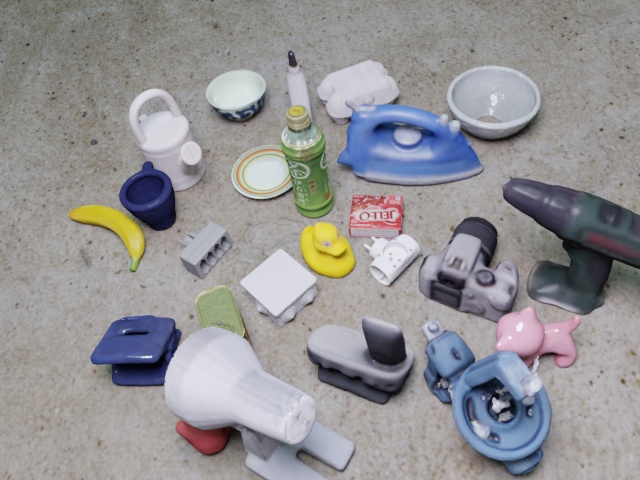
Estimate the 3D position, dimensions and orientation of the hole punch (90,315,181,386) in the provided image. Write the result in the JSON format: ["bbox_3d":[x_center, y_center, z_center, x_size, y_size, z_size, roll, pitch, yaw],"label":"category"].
[{"bbox_3d":[-0.273,0.155,0.853,0.108,0.091,0.101,-3,55,6],"label":"hole punch"}]

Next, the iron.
[{"bbox_3d":[0.160,-0.182,1.001,0.257,0.142,0.118,7,56,12],"label":"iron"}]

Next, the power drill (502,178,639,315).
[{"bbox_3d":[0.355,0.014,0.797,0.229,0.209,0.076,17,59,19],"label":"power drill"}]

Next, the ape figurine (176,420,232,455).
[{"bbox_3d":[-0.160,0.245,0.775,0.078,0.092,0.076,-10,54,0],"label":"ape figurine"}]

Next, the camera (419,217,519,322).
[{"bbox_3d":[0.237,0.032,0.866,0.142,0.101,0.137,20,60,20],"label":"camera"}]

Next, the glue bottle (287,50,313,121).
[{"bbox_3d":[-0.042,-0.285,1.081,0.037,0.173,0.078,-11,54,0],"label":"glue bottle"}]

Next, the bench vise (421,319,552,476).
[{"bbox_3d":[0.190,0.177,0.697,0.206,0.220,0.122,32,65,26],"label":"bench vise"}]

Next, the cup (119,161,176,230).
[{"bbox_3d":[-0.294,-0.072,1.014,0.091,0.095,0.117,-11,54,0],"label":"cup"}]

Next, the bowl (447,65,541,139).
[{"bbox_3d":[0.317,-0.243,1.065,0.167,0.075,0.167,-4,55,5],"label":"bowl"}]

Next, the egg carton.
[{"bbox_3d":[0.076,-0.293,1.135,0.150,0.069,0.107,-22,55,-8],"label":"egg carton"}]

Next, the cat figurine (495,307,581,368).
[{"bbox_3d":[0.292,0.129,0.780,0.128,0.118,0.067,-10,54,1],"label":"cat figurine"}]

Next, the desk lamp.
[{"bbox_3d":[-0.069,0.216,0.708,0.202,0.214,0.118,22,61,22],"label":"desk lamp"}]

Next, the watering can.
[{"bbox_3d":[-0.273,-0.184,1.028,0.172,0.194,0.101,16,59,18],"label":"watering can"}]

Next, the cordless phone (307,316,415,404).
[{"bbox_3d":[0.051,0.134,0.767,0.147,0.185,0.094,13,58,16],"label":"cordless phone"}]

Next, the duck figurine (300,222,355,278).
[{"bbox_3d":[0.009,0.003,0.926,0.078,0.086,0.104,-40,59,-19],"label":"duck figurine"}]
